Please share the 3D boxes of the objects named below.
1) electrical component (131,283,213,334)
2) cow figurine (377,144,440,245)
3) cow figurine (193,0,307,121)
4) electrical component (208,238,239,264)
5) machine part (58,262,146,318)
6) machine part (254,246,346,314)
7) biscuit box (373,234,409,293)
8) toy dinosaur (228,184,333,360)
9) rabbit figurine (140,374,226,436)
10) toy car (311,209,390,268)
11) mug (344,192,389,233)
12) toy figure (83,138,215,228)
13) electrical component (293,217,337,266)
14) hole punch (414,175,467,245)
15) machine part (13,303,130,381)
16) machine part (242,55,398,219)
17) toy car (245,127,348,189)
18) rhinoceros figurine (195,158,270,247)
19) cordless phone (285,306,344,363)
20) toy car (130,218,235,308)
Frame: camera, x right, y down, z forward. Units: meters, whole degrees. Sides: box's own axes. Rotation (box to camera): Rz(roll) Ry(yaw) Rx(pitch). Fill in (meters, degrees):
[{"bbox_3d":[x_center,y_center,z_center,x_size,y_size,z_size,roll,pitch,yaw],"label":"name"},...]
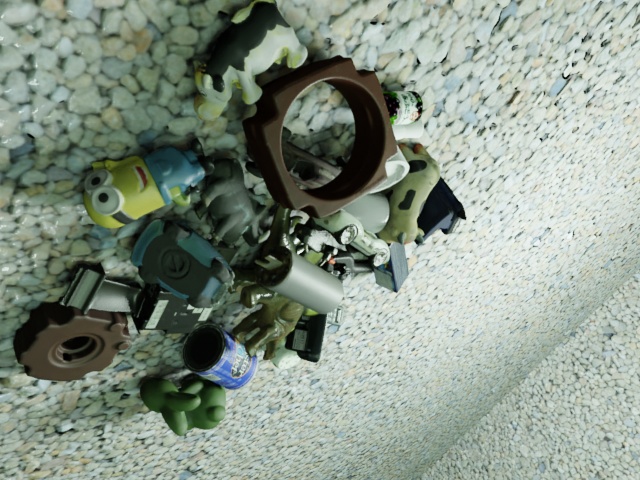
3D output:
[{"bbox_3d":[-0.256,0.113,0.968,0.134,0.058,0.115,7,129,-43],"label":"electrical component"},{"bbox_3d":[0.169,-0.075,1.040,0.085,0.127,0.194,1,128,-35],"label":"cow figurine"},{"bbox_3d":[-0.108,-0.230,0.693,0.167,0.068,0.098,-39,138,-1],"label":"cow figurine"},{"bbox_3d":[-0.183,0.023,0.954,0.063,0.021,0.094,9,126,-44],"label":"electrical component"},{"bbox_3d":[-0.343,0.084,0.868,0.138,0.039,0.084,30,83,-53],"label":"machine part"},{"bbox_3d":[-0.032,0.073,0.948,0.079,0.079,0.243,-43,141,10],"label":"machine part"},{"bbox_3d":[0.152,0.037,1.192,0.063,0.059,0.202,-54,151,-23],"label":"biscuit box"},{"bbox_3d":[-0.078,0.075,1.037,0.198,0.105,0.470,-22,137,-30],"label":"toy dinosaur"},{"bbox_3d":[-0.293,0.345,1.124,0.170,0.159,0.121,21,91,-25],"label":"rabbit figurine"},{"bbox_3d":[0.056,-0.008,0.928,0.201,0.074,0.056,33,89,-50],"label":"toy car"},{"bbox_3d":[0.063,-0.046,1.019,0.107,0.081,0.109,8,94,-34],"label":"mug"},{"bbox_3d":[-0.239,-0.076,0.753,0.180,0.082,0.089,-26,141,-17],"label":"toy figure"},{"bbox_3d":[-0.002,-0.004,0.956,0.078,0.045,0.102,-50,138,-9],"label":"electrical component"},{"bbox_3d":[0.219,-0.064,1.095,0.092,0.142,0.115,-18,152,-17],"label":"hole punch"},{"bbox_3d":[-0.414,0.169,0.905,0.179,0.056,0.179,-20,141,-17],"label":"machine part"},{"bbox_3d":[0.003,-0.150,0.792,0.201,0.087,0.200,-32,118,-20],"label":"machine part"},{"bbox_3d":[-0.025,-0.116,0.870,0.202,0.053,0.089,23,110,-32],"label":"toy car"},{"bbox_3d":[-0.141,-0.055,0.867,0.112,0.073,0.190,-35,144,-16],"label":"rhinoceros figurine"},{"bbox_3d":[0.005,0.205,1.228,0.184,0.089,0.146,28,69,-63],"label":"cordless phone"},{"bbox_3d":[-0.211,0.031,0.868,0.109,0.162,0.103,-56,-176,15],"label":"toy car"}]
